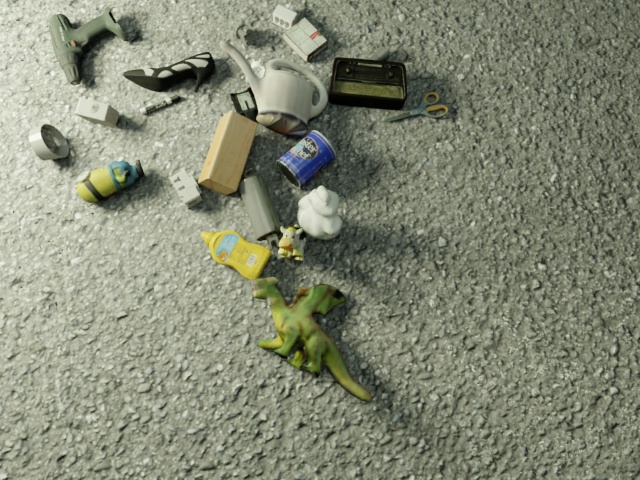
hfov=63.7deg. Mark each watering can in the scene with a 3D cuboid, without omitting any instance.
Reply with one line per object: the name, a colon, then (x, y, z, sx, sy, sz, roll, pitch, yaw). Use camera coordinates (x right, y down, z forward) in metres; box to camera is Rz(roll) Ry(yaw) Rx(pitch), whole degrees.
watering can: (-0.135, -0.423, 1.473, 0.346, 0.103, 0.227, 14, 73, -25)

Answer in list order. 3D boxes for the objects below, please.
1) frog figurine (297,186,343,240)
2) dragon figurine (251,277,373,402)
frog figurine: (0.004, -0.070, 1.386, 0.123, 0.157, 0.138, -39, 83, -11)
dragon figurine: (-0.010, 0.224, 1.341, 0.410, 0.120, 0.247, 27, 67, 1)
